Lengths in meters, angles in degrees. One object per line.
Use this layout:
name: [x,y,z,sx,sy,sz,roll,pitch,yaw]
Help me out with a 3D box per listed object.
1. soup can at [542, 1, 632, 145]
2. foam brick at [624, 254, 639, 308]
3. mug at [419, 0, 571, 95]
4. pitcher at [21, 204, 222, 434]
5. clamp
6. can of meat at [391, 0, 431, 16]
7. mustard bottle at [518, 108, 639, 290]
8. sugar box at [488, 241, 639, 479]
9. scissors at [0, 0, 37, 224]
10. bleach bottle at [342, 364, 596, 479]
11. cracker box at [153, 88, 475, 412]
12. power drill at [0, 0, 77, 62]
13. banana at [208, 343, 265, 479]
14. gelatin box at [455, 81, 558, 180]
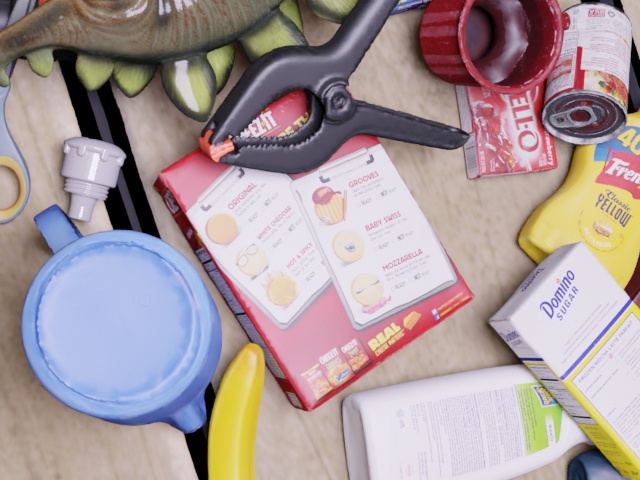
soup can: [0.224,-0.140,0.893,0.068,0.069,0.102,20,59,-12]
foam brick: [0.283,0.053,0.915,0.053,0.051,0.078,42,78,-10]
mug: [0.141,-0.165,0.843,0.117,0.082,0.093,-17,105,-19]
pitcher: [-0.135,0.053,0.713,0.149,0.243,0.145,12,81,-5]
clamp: [0.015,-0.099,0.782,0.210,0.036,0.164,-32,119,-11]
can of meat: [0.077,-0.242,0.886,0.083,0.057,0.102,-18,90,-13]
mustard bottle: [0.257,-0.049,0.914,0.096,0.058,0.191,35,78,-4]
sugar box: [0.224,0.097,0.846,0.093,0.048,0.176,-43,95,-18]
scissors: [-0.226,-0.096,0.789,0.096,0.016,0.202,36,97,-20]
bleach bottle: [0.148,0.155,0.869,0.250,0.068,0.102,-6,88,-17]
cracker box: [-0.006,0.001,0.838,0.164,0.072,0.213,-33,93,-16]
power drill: [-0.196,-0.228,0.816,0.184,0.057,0.187,1,88,-18]
banana: [-0.056,0.179,0.814,0.037,0.070,0.198,-6,87,-57]
gelatin box: [0.158,-0.100,0.908,0.073,0.030,0.089,-7,88,-15]
